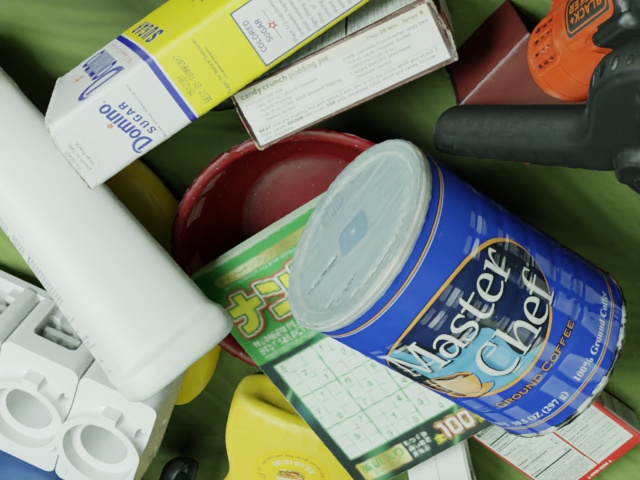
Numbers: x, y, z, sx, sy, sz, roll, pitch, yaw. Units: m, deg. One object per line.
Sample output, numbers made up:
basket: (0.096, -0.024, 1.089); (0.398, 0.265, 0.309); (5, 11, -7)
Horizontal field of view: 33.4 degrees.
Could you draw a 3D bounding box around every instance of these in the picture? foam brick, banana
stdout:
foam brick: (0.105, -0.085, 0.566); (0.053, 0.078, 0.051); (37, 110, -15)
banana: (-0.097, 0.031, 0.659); (0.069, 0.037, 0.198); (-2, 117, 3)

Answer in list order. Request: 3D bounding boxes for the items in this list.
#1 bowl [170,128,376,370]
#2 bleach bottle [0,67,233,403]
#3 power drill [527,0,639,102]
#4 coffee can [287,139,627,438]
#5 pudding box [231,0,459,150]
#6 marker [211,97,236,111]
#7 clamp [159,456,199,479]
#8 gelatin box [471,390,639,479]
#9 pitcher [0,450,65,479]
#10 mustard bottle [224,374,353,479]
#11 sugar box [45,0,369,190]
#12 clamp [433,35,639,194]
bowl: (-0.004, 0.001, 0.628); (0.162, 0.055, 0.162); (1, 117, 2)
bleach bottle: (-0.153, -0.029, 0.572); (0.068, 0.103, 0.251); (-39, 93, -17)
power drill: (0.141, -0.168, 0.446); (0.057, 0.185, 0.187); (6, 76, -18)
coffee can: (0.069, 0.027, 0.542); (0.140, 0.103, 0.103); (30, 115, -24)
pudding box: (0.013, -0.097, 0.558); (0.114, 0.090, 0.039); (-25, 111, 15)
marker: (-0.096, -0.076, 0.615); (0.121, 0.020, 0.020); (-9, 116, 8)
clamp: (-0.113, 0.217, 0.733); (0.172, 0.039, 0.120); (-24, 79, 39)
gelatin box: (0.151, 0.119, 0.694); (0.089, 0.030, 0.073); (37, 115, -14)
pitcher: (-0.205, 0.222, 0.647); (0.149, 0.242, 0.145); (9, 117, -2)
mustard bottle: (-0.027, 0.185, 0.722); (0.096, 0.058, 0.192); (14, 117, -1)
sugar box: (-0.056, -0.103, 0.539); (0.176, 0.093, 0.048); (-31, 115, 6)
clamp: (0.151, -0.029, 0.451); (0.164, 0.210, 0.036); (37, 71, -7)
